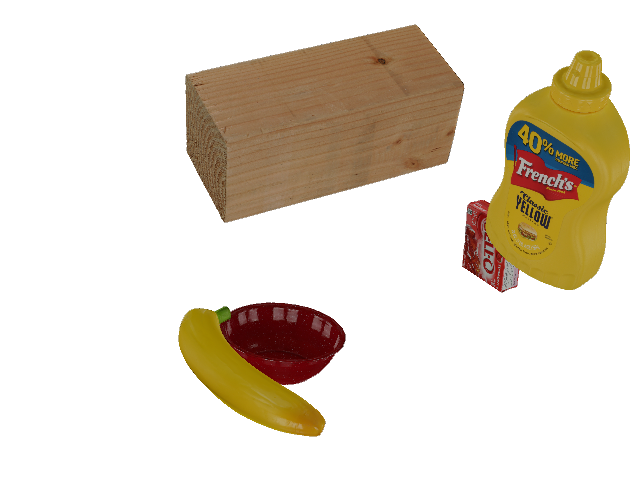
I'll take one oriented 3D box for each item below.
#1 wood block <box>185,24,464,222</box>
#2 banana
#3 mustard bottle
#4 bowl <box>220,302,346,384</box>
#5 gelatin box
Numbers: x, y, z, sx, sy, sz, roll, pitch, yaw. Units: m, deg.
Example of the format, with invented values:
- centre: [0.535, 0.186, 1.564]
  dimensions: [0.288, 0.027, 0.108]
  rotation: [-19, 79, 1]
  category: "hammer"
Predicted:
- centre: [0.002, -0.099, 0.876]
  dimensions: [0.205, 0.091, 0.090]
  rotation: [-16, -38, -19]
  category: "wood block"
- centre: [-0.068, 0.099, 0.856]
  dimensions: [0.069, 0.037, 0.198]
  rotation: [-11, 30, -25]
  category: "banana"
- centre: [0.180, -0.057, 0.793]
  dimensions: [0.058, 0.192, 0.096]
  rotation: [-30, 53, -30]
  category: "mustard bottle"
- centre: [-0.050, 0.138, 1.363]
  dimensions: [0.162, 0.055, 0.162]
  rotation: [5, 22, -2]
  category: "bowl"
- centre: [0.204, 0.006, 1.265]
  dimensions: [0.030, 0.089, 0.073]
  rotation: [-16, 32, -29]
  category: "gelatin box"
